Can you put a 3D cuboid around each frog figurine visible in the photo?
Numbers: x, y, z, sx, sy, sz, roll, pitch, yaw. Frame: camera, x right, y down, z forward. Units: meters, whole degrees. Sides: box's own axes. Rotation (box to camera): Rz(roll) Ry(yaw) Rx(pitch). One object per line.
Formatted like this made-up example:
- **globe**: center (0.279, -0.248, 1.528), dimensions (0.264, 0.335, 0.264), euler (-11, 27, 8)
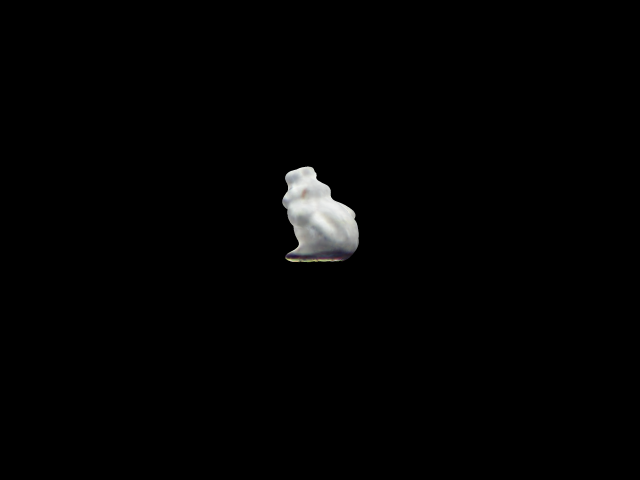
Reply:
- **frog figurine**: center (0.003, -0.043, 0.850), dimensions (0.137, 0.160, 0.122), euler (3, -4, -39)
